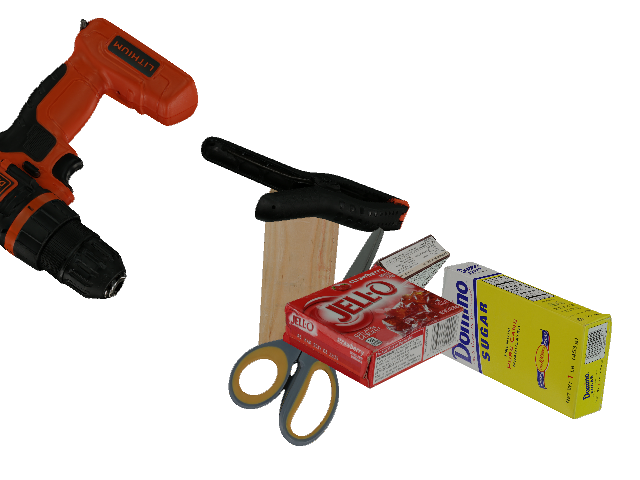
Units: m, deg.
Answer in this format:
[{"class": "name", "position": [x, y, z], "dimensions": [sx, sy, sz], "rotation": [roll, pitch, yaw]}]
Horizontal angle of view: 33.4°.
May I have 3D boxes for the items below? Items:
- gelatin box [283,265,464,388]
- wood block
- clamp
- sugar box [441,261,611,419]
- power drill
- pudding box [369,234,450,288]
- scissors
[{"class": "gelatin box", "position": [0.033, 0.051, 0.660], "dimensions": [0.073, 0.030, 0.089], "rotation": [26, 32, 38]}, {"class": "wood block", "position": [-0.027, 0.032, 1.389], "dimensions": [0.090, 0.206, 0.090], "rotation": [6, 23, 3]}, {"class": "clamp", "position": [-0.001, -0.040, 1.021], "dimensions": [0.209, 0.036, 0.165], "rotation": [14, 19, -24]}, {"class": "sugar box", "position": [0.185, 0.089, 0.997], "dimensions": [0.048, 0.093, 0.176], "rotation": [-11, 21, -39]}, {"class": "power drill", "position": [-0.176, -0.066, 0.790], "dimensions": [0.184, 0.187, 0.057], "rotation": [35, -27, 9]}, {"class": "pudding box", "position": [0.083, 0.047, 1.187], "dimensions": [0.039, 0.090, 0.113], "rotation": [45, 37, 16]}, {"class": "scissors", "position": [-0.012, 0.067, 0.861], "dimensions": [0.096, 0.201, 0.016], "rotation": [12, -29, 2]}]
